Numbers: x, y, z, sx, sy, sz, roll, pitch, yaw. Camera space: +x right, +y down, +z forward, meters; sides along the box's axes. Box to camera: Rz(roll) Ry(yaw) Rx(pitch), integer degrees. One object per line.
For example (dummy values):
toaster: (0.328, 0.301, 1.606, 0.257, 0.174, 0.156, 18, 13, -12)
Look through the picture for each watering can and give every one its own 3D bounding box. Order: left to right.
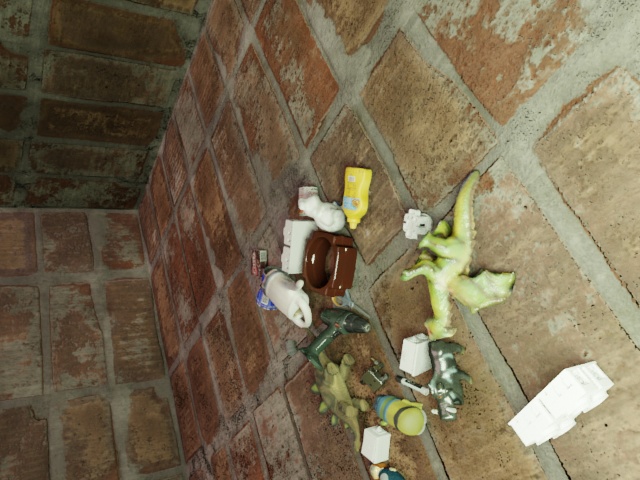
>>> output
watering can: (-0.111, 0.183, 1.811, 0.227, 0.105, 0.339, 40, 153, 28)

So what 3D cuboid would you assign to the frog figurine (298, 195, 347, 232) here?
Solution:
frog figurine: (0.005, -0.085, 1.684, 0.139, 0.160, 0.121, 39, 122, 50)

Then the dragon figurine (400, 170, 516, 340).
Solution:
dragon figurine: (0.350, 0.057, 1.230, 0.245, 0.122, 0.407, 36, 101, 26)
